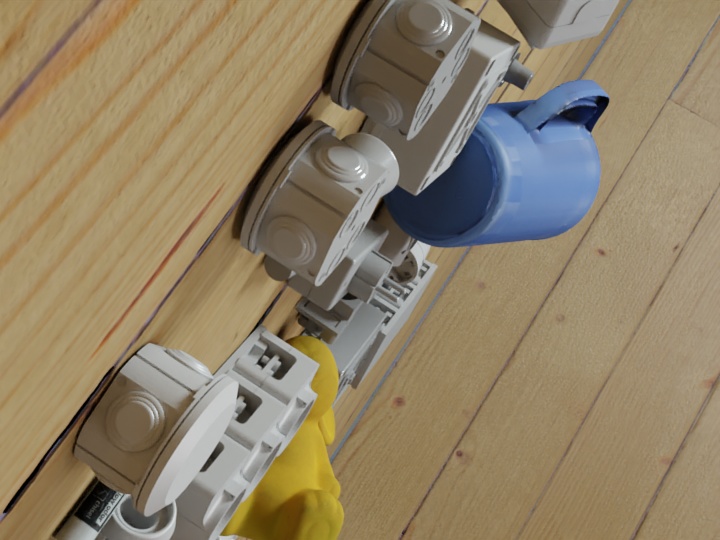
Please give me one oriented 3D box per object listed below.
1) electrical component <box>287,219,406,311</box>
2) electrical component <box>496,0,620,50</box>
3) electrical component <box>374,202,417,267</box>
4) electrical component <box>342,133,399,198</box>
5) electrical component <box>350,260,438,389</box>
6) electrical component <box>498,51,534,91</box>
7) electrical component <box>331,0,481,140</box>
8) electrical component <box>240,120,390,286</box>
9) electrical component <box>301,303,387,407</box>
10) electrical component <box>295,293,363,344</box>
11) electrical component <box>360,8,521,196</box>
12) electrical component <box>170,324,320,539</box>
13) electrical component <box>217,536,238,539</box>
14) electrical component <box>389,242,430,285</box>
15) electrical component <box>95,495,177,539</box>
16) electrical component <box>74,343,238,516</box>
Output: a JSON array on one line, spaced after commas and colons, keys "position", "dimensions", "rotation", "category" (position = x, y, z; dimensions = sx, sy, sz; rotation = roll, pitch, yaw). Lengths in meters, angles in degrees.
[{"position": [0.000, 0.000, 0.806], "dimensions": [0.047, 0.076, 0.083], "rotation": [-61, 172, 25], "category": "electrical component"}, {"position": [0.130, -0.207, 0.756], "dimensions": [0.062, 0.096, 0.061], "rotation": [-19, 152, -29], "category": "electrical component"}, {"position": [0.042, -0.050, 1.015], "dimensions": [0.077, 0.044, 0.079], "rotation": [-60, 173, 18], "category": "electrical component"}, {"position": [-0.008, -0.051, 0.654], "dimensions": [0.055, 0.045, 0.045], "rotation": [-51, 170, -43], "category": "electrical component"}, {"position": [0.016, 0.045, 1.177], "dimensions": [0.150, 0.062, 0.089], "rotation": [-49, 169, -51], "category": "electrical component"}, {"position": [0.116, -0.174, 0.907], "dimensions": [0.048, 0.062, 0.048], "rotation": [-56, 173, -11], "category": "electrical component"}, {"position": [0.023, -0.113, 0.569], "dimensions": [0.080, 0.051, 0.080], "rotation": [-56, 173, -11], "category": "electrical component"}, {"position": [-0.025, -0.035, 0.577], "dimensions": [0.080, 0.051, 0.080], "rotation": [-56, 173, -11], "category": "electrical component"}, {"position": [-0.033, 0.091, 1.058], "dimensions": [0.108, 0.056, 0.108], "rotation": [-50, 170, -48], "category": "electrical component"}, {"position": [-0.021, 0.026, 0.918], "dimensions": [0.081, 0.042, 0.063], "rotation": [-51, 174, -41], "category": "electrical component"}, {"position": [0.054, -0.118, 0.740], "dimensions": [0.108, 0.056, 0.109], "rotation": [-61, 173, 24], "category": "electrical component"}, {"position": [-0.093, 0.123, 0.754], "dimensions": [0.150, 0.062, 0.089], "rotation": [-50, 170, -49], "category": "electrical component"}, {"position": [-0.149, 0.253, 1.024], "dimensions": [0.062, 0.048, 0.048], "rotation": [-39, 162, -49], "category": "electrical component"}, {"position": [0.043, -0.020, 1.115], "dimensions": [0.047, 0.055, 0.055], "rotation": [-56, 174, -48], "category": "electrical component"}, {"position": [-0.139, 0.154, 0.644], "dimensions": [0.055, 0.048, 0.066], "rotation": [-54, 177, 39], "category": "electrical component"}, {"position": [-0.102, 0.079, 0.546], "dimensions": [0.080, 0.051, 0.080], "rotation": [-56, 173, -11], "category": "electrical component"}]
